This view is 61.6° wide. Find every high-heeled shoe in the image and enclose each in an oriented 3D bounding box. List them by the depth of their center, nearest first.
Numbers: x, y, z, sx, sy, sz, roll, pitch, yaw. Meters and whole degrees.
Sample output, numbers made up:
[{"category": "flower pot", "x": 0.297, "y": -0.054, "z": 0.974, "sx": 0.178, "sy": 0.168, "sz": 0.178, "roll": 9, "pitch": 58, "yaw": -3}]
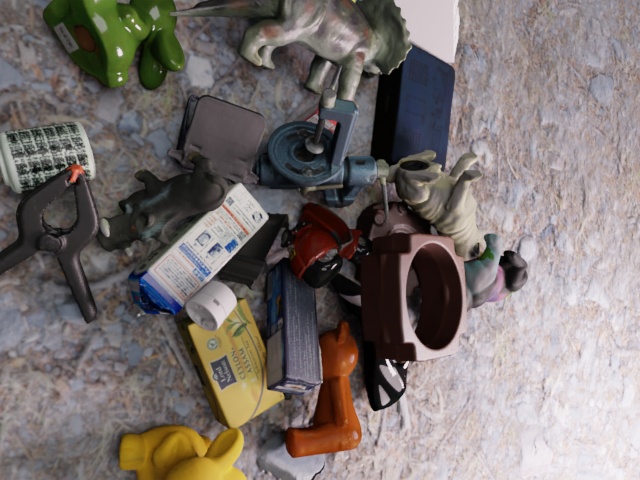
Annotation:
[{"category": "high-heeled shoe", "x": 0.068, "y": 0.176, "z": 0.921, "sx": 0.248, "sy": 0.086, "sz": 0.145, "roll": 43, "pitch": 80, "yaw": -14}]

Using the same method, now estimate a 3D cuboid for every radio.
[{"category": "radio", "x": 0.176, "y": -0.232, "z": 1.007, "sx": 0.131, "sy": 0.073, "sz": 0.229, "roll": 11, "pitch": 83, "yaw": -30}]

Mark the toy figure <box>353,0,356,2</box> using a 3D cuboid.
[{"category": "toy figure", "x": 0.040, "y": -0.426, "z": 0.938, "sx": 0.180, "sy": 0.082, "sz": 0.089, "roll": -6, "pitch": 71, "yaw": -23}]

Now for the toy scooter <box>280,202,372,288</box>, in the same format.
[{"category": "toy scooter", "x": -0.002, "y": -0.003, "z": 0.855, "sx": 0.135, "sy": 0.075, "sz": 0.184, "roll": 47, "pitch": 35, "yaw": 14}]

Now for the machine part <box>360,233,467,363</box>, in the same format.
[{"category": "machine part", "x": 0.154, "y": 0.091, "z": 0.878, "sx": 0.201, "sy": 0.087, "sz": 0.201, "roll": 3, "pitch": 82, "yaw": -47}]

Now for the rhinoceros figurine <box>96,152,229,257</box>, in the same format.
[{"category": "rhinoceros figurine", "x": -0.216, "y": -0.043, "z": 0.741, "sx": 0.190, "sy": 0.112, "sz": 0.073, "roll": -24, "pitch": 142, "yaw": 1}]

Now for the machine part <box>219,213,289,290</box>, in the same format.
[{"category": "machine part", "x": -0.096, "y": 0.014, "z": 0.831, "sx": 0.139, "sy": 0.084, "sz": 0.039, "roll": -57, "pitch": 137, "yaw": -29}]

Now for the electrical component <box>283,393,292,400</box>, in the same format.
[{"category": "electrical component", "x": -0.051, "y": 0.202, "z": 0.851, "sx": 0.021, "sy": 0.094, "sz": 0.063, "roll": 23, "pitch": 113, "yaw": -31}]

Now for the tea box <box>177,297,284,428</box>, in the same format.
[{"category": "tea box", "x": -0.133, "y": 0.180, "z": 0.803, "sx": 0.098, "sy": 0.068, "sz": 0.169, "roll": -26, "pitch": 101, "yaw": -29}]

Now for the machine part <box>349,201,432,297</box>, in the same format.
[{"category": "machine part", "x": 0.137, "y": 0.018, "z": 0.976, "sx": 0.179, "sy": 0.056, "sz": 0.179, "roll": 1, "pitch": 88, "yaw": -30}]

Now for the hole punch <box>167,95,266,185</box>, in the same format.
[{"category": "hole punch", "x": -0.155, "y": -0.154, "z": 0.814, "sx": 0.142, "sy": 0.092, "sz": 0.115, "roll": 15, "pitch": 103, "yaw": -29}]

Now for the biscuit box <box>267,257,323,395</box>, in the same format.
[{"category": "biscuit box", "x": -0.042, "y": 0.126, "z": 0.814, "sx": 0.063, "sy": 0.059, "sz": 0.203, "roll": 19, "pitch": 49, "yaw": -28}]

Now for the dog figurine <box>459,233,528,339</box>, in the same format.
[{"category": "dog figurine", "x": 0.290, "y": 0.106, "z": 1.033, "sx": 0.191, "sy": 0.109, "sz": 0.219, "roll": 37, "pitch": 74, "yaw": -26}]

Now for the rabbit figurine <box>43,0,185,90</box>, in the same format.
[{"category": "rabbit figurine", "x": -0.254, "y": -0.295, "z": 0.743, "sx": 0.159, "sy": 0.121, "sz": 0.170, "roll": 57, "pitch": 48, "yaw": -19}]

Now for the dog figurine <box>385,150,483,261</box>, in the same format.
[{"category": "dog figurine", "x": 0.199, "y": -0.047, "z": 0.940, "sx": 0.121, "sy": 0.173, "sz": 0.190, "roll": -57, "pitch": 150, "yaw": -53}]

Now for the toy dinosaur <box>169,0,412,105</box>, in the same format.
[{"category": "toy dinosaur", "x": -0.009, "y": -0.333, "z": 0.836, "sx": 0.404, "sy": 0.131, "sz": 0.192, "roll": 16, "pitch": 104, "yaw": -39}]

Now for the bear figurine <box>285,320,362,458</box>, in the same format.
[{"category": "bear figurine", "x": 0.003, "y": 0.234, "z": 0.854, "sx": 0.132, "sy": 0.120, "sz": 0.196, "roll": -5, "pitch": 75, "yaw": -8}]

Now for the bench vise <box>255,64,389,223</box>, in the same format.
[{"category": "bench vise", "x": 0.016, "y": -0.136, "z": 0.823, "sx": 0.224, "sy": 0.240, "sz": 0.129, "roll": 9, "pitch": 59, "yaw": -5}]

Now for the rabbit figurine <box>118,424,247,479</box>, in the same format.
[{"category": "rabbit figurine", "x": -0.176, "y": 0.316, "z": 0.711, "sx": 0.162, "sy": 0.173, "sz": 0.122, "roll": -2, "pitch": 84, "yaw": -25}]
